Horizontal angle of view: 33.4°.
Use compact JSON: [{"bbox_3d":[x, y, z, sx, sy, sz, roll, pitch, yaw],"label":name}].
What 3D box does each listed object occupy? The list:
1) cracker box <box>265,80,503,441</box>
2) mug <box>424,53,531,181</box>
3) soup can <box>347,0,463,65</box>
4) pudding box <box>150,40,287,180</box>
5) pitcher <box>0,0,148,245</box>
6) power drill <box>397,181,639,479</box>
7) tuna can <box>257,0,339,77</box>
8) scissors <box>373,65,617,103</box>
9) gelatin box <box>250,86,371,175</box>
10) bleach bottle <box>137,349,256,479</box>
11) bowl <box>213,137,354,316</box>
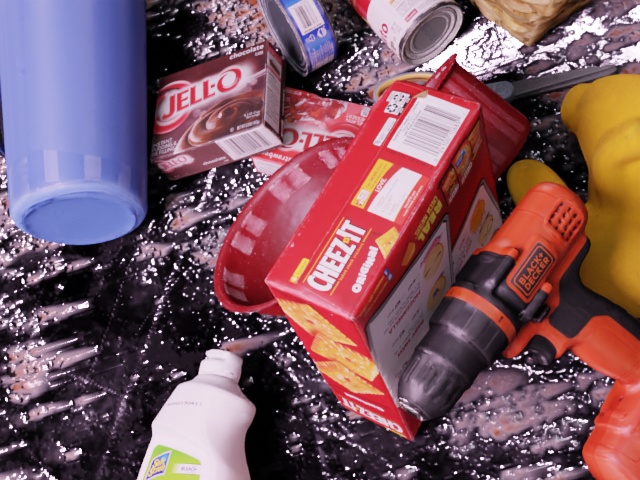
[{"bbox_3d":[0.055,0.020,0.725,0.072,0.213,0.164,23,69,25],"label":"cracker box"},{"bbox_3d":[0.104,-0.078,0.815,0.081,0.093,0.117,37,32,-5],"label":"mug"},{"bbox_3d":[0.067,-0.208,0.918,0.068,0.068,0.102,-34,65,-8],"label":"soup can"},{"bbox_3d":[-0.084,-0.107,0.888,0.114,0.039,0.090,-14,57,22],"label":"pudding box"},{"bbox_3d":[-0.212,-0.120,0.897,0.145,0.149,0.243,-3,66,-10],"label":"pitcher"},{"bbox_3d":[0.158,0.083,0.711,0.187,0.057,0.184,43,76,-18],"label":"power drill"},{"bbox_3d":[-0.019,-0.185,0.910,0.033,0.086,0.086,-30,64,-9],"label":"tuna can"},{"bbox_3d":[0.143,-0.105,0.885,0.202,0.016,0.096,2,66,10],"label":"scissors"},{"bbox_3d":[-0.003,-0.083,0.889,0.089,0.030,0.073,16,69,17],"label":"gelatin box"},{"bbox_3d":[-0.088,0.197,0.741,0.103,0.068,0.250,-4,60,31],"label":"bleach bottle"},{"bbox_3d":[-0.005,0.001,0.810,0.162,0.055,0.162,-34,32,25],"label":"bowl"}]
